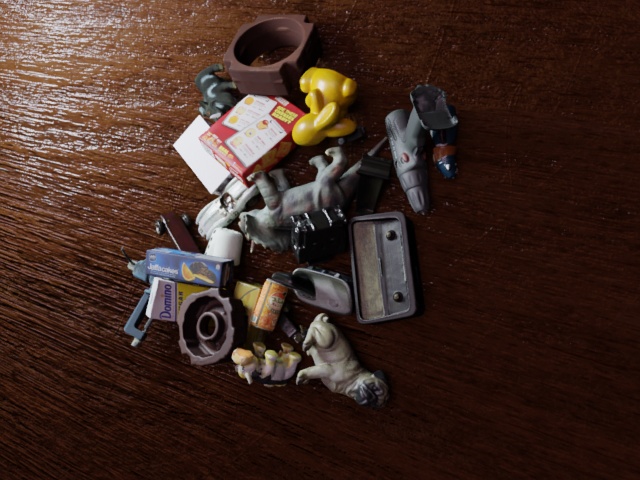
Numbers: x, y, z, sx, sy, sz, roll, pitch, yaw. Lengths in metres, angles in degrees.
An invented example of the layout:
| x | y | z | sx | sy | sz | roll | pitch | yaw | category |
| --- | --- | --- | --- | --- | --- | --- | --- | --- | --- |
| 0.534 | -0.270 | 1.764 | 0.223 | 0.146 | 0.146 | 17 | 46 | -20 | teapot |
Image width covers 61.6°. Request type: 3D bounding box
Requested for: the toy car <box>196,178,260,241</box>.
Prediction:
| x | y | z | sx | sy | sz | roll | pitch | yaw | category |
| --- | --- | --- | --- | --- | --- | --- | --- | --- | --- |
| -0.229 | -0.082 | 1.329 | 0.202 | 0.056 | 0.073 | -42 | 69 | 13 | toy car |

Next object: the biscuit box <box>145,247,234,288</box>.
| x | y | z | sx | sy | sz | roll | pitch | yaw | category |
| --- | --- | --- | --- | --- | --- | --- | --- | --- | --- |
| -0.303 | 0.062 | 1.241 | 0.203 | 0.059 | 0.062 | 8 | 96 | 18 | biscuit box |

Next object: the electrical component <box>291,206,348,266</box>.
| x | y | z | sx | sy | sz | roll | pitch | yaw | category |
| --- | --- | --- | --- | --- | --- | --- | --- | --- | --- |
| -0.002 | -0.004 | 1.172 | 0.115 | 0.134 | 0.058 | -14 | 50 | -12 | electrical component |

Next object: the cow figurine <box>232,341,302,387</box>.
| x | y | z | sx | sy | sz | roll | pitch | yaw | category |
| --- | --- | --- | --- | --- | --- | --- | --- | --- | --- |
| -0.127 | 0.276 | 1.170 | 0.068 | 0.167 | 0.098 | 33 | 107 | 48 | cow figurine |

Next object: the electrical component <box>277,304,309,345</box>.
| x | y | z | sx | sy | sz | roll | pitch | yaw | category |
| --- | --- | --- | --- | --- | --- | --- | --- | --- | --- |
| -0.059 | 0.192 | 1.201 | 0.045 | 0.078 | 0.102 | -43 | 58 | 0 | electrical component |

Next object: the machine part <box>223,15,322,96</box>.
| x | y | z | sx | sy | sz | roll | pitch | yaw | category |
| --- | --- | --- | --- | --- | --- | --- | --- | --- | --- |
| -0.110 | -0.438 | 1.276 | 0.202 | 0.087 | 0.201 | 9 | 61 | 20 | machine part |

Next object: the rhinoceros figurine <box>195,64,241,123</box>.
| x | y | z | sx | sy | sz | roll | pitch | yaw | category |
| --- | --- | --- | --- | --- | --- | --- | --- | --- | --- |
| -0.259 | -0.356 | 1.352 | 0.112 | 0.073 | 0.190 | -21 | 67 | -10 | rhinoceros figurine |

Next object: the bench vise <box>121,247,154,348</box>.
| x | y | z | sx | sy | sz | roll | pitch | yaw | category |
| --- | --- | --- | --- | --- | --- | --- | --- | --- | --- |
| -0.416 | 0.145 | 1.332 | 0.224 | 0.128 | 0.240 | 25 | 73 | 6 | bench vise |

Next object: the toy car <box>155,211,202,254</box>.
| x | y | z | sx | sy | sz | roll | pitch | yaw | category |
| --- | --- | --- | --- | --- | --- | --- | --- | --- | --- |
| -0.342 | 0.013 | 1.350 | 0.202 | 0.089 | 0.053 | 54 | 144 | 22 | toy car |

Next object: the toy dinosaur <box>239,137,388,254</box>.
| x | y | z | sx | sy | sz | roll | pitch | yaw | category |
| --- | --- | --- | --- | --- | --- | --- | --- | --- | --- |
| -0.023 | -0.089 | 1.211 | 0.405 | 0.131 | 0.192 | -15 | 96 | 13 | toy dinosaur |

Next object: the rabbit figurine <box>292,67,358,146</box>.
| x | y | z | sx | sy | sz | roll | pitch | yaw | category |
| --- | --- | --- | --- | --- | --- | --- | --- | --- | --- |
| 0.012 | -0.277 | 1.190 | 0.163 | 0.121 | 0.173 | 34 | 87 | 44 | rabbit figurine |

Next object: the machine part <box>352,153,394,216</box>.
| x | y | z | sx | sy | sz | roll | pitch | yaw | category |
| --- | --- | --- | --- | --- | --- | --- | --- | --- | --- |
| 0.110 | -0.115 | 1.161 | 0.084 | 0.039 | 0.138 | 12 | 114 | -6 | machine part |

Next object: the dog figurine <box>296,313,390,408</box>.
| x | y | z | sx | sy | sz | roll | pitch | yaw | category |
| --- | --- | --- | --- | --- | --- | --- | --- | --- | --- |
| 0.062 | 0.255 | 1.137 | 0.191 | 0.121 | 0.172 | 9 | 89 | 11 | dog figurine |

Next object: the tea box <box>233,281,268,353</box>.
| x | y | z | sx | sy | sz | roll | pitch | yaw | category |
| --- | --- | --- | --- | --- | --- | --- | --- | --- | --- |
| -0.165 | 0.185 | 1.238 | 0.068 | 0.098 | 0.169 | 17 | 87 | 25 | tea box |

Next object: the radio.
| x | y | z | sx | sy | sz | roll | pitch | yaw | category |
| --- | --- | --- | --- | --- | --- | --- | --- | --- | --- |
| 0.139 | 0.059 | 1.133 | 0.131 | 0.073 | 0.229 | -10 | 79 | 22 | radio |

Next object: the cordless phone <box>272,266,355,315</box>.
| x | y | z | sx | sy | sz | roll | pitch | yaw | category |
| --- | --- | --- | --- | --- | --- | --- | --- | --- | --- |
| -0.009 | 0.097 | 1.133 | 0.147 | 0.184 | 0.088 | 15 | 84 | 26 | cordless phone |

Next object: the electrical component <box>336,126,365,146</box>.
| x | y | z | sx | sy | sz | roll | pitch | yaw | category |
| --- | --- | --- | --- | --- | --- | --- | --- | --- | --- |
| 0.071 | -0.233 | 1.201 | 0.063 | 0.094 | 0.021 | -20 | 103 | 21 | electrical component |

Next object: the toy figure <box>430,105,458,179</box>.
| x | y | z | sx | sy | sz | roll | pitch | yaw | category |
| --- | --- | --- | --- | --- | --- | --- | --- | --- | --- |
| 0.262 | -0.203 | 1.125 | 0.058 | 0.064 | 0.154 | -6 | 83 | 59 | toy figure |

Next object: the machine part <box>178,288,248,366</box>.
| x | y | z | sx | sy | sz | roll | pitch | yaw | category |
| --- | --- | --- | --- | --- | --- | --- | --- | --- | --- |
| -0.237 | 0.192 | 1.187 | 0.180 | 0.056 | 0.179 | -7 | 76 | 32 | machine part |

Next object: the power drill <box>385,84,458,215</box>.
| x | y | z | sx | sy | sz | roll | pitch | yaw | category |
| --- | --- | --- | --- | --- | --- | --- | --- | --- | --- |
| 0.205 | -0.192 | 1.086 | 0.086 | 0.207 | 0.232 | -11 | 67 | -8 | power drill |
